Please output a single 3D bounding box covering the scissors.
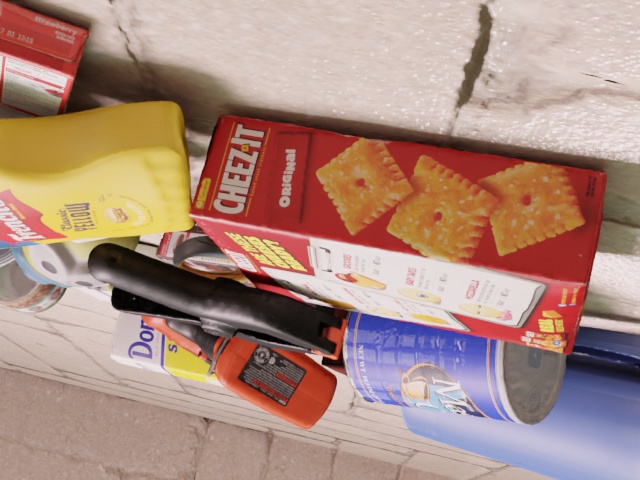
[{"bbox_3d":[-0.005,0.001,0.774,0.201,0.016,0.096,-3,138,-15],"label":"scissors"}]

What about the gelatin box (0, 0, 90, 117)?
[{"bbox_3d":[-0.163,-0.096,0.556,0.073,0.030,0.089,18,165,-14],"label":"gelatin box"}]

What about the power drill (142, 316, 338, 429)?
[{"bbox_3d":[-0.058,0.109,0.945,0.184,0.057,0.188,32,172,-25],"label":"power drill"}]

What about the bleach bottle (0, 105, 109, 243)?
[{"bbox_3d":[-0.204,-0.057,0.647,0.250,0.103,0.068,10,-151,-16],"label":"bleach bottle"}]

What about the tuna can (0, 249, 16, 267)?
[{"bbox_3d":[-0.298,-0.003,0.931,0.086,0.034,0.086,-19,160,-8],"label":"tuna can"}]

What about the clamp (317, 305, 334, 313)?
[{"bbox_3d":[-0.041,0.058,0.990,0.210,0.036,0.164,15,166,9],"label":"clamp"}]

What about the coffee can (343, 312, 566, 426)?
[{"bbox_3d":[0.103,0.083,0.820,0.141,0.103,0.102,2,161,38],"label":"coffee can"}]

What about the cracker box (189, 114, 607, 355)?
[{"bbox_3d":[0.052,-0.001,0.629,0.214,0.072,0.164,11,164,14],"label":"cracker box"}]

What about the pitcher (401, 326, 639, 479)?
[{"bbox_3d":[0.194,0.131,0.902,0.243,0.149,0.144,10,-173,27],"label":"pitcher"}]

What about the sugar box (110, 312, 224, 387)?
[{"bbox_3d":[-0.121,0.097,1.098,0.176,0.093,0.048,11,164,11],"label":"sugar box"}]

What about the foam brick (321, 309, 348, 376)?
[{"bbox_3d":[0.044,0.078,0.910,0.052,0.078,0.051,28,160,-38],"label":"foam brick"}]

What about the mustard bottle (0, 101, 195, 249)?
[{"bbox_3d":[-0.168,-0.030,0.590,0.191,0.058,0.096,-6,156,-5],"label":"mustard bottle"}]

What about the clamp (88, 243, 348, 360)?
[{"bbox_3d":[-0.069,0.040,0.690,0.171,0.039,0.120,10,170,9],"label":"clamp"}]

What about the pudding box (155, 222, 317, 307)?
[{"bbox_3d":[-0.062,0.019,0.863,0.090,0.039,0.113,5,162,34],"label":"pudding box"}]
